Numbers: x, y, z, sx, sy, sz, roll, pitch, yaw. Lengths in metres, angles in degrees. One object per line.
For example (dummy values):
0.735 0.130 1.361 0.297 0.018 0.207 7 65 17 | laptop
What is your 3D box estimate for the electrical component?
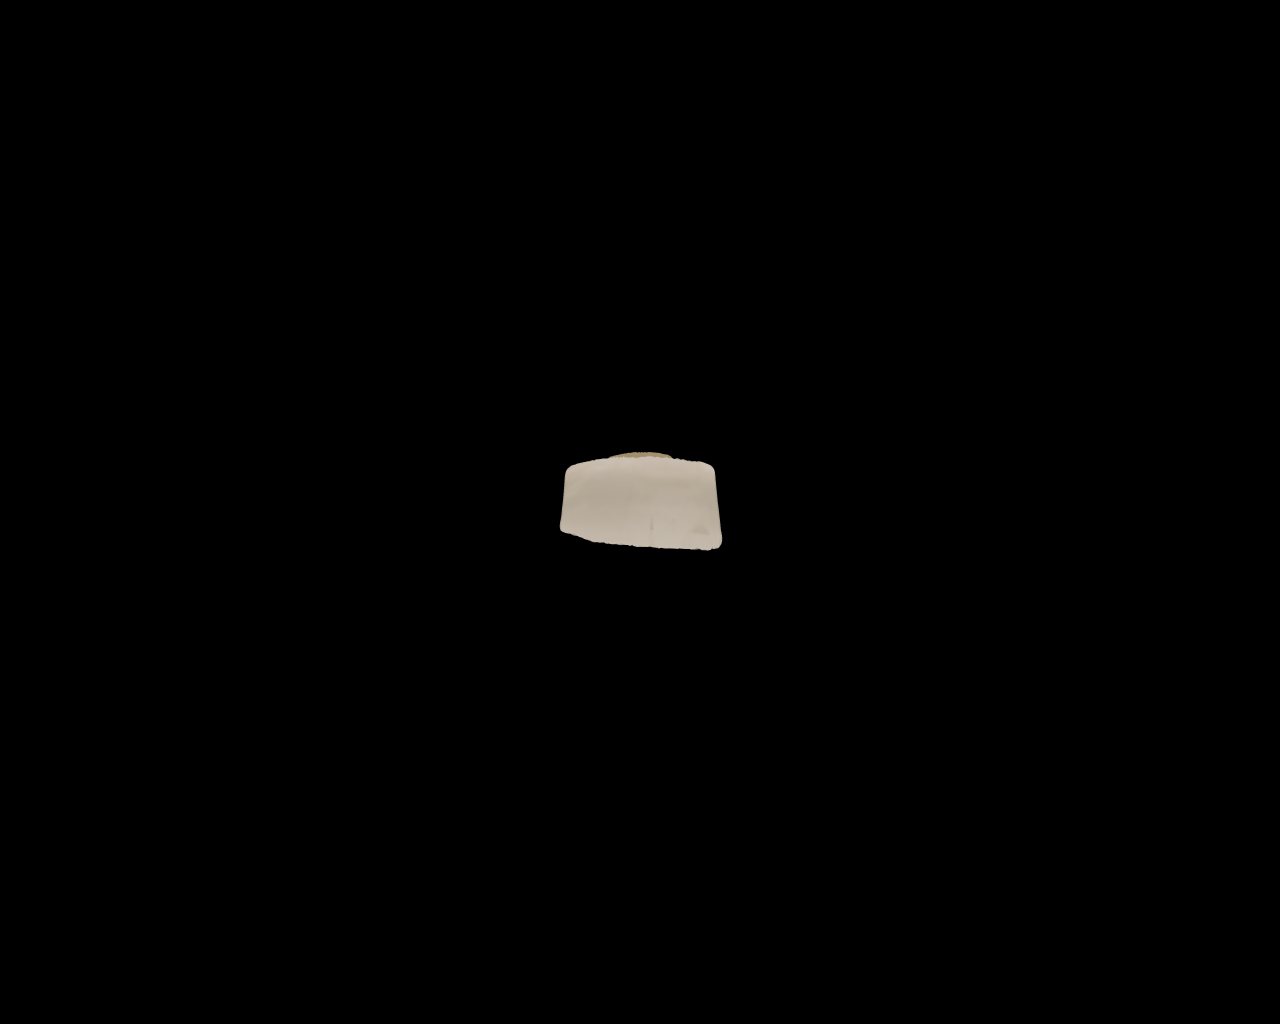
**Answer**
0.001 -0.003 0.650 0.099 0.064 0.099 0 -7 0 | electrical component
